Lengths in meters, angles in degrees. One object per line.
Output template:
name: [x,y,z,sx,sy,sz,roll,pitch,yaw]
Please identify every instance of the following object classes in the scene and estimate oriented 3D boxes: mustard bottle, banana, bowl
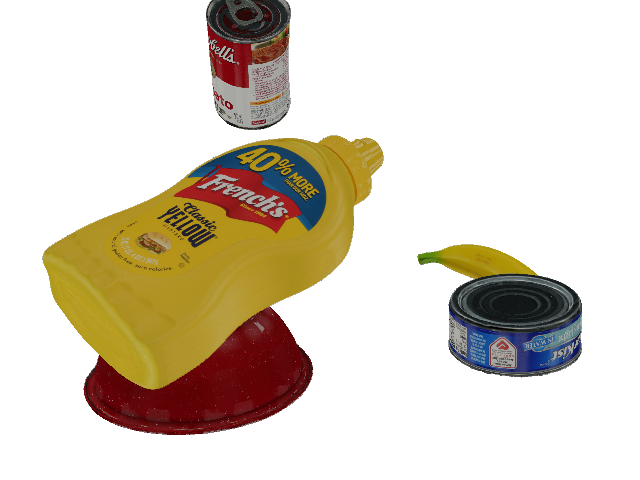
mustard bottle: [-0.040,-0.005,0.560,0.191,0.058,0.096,-32,48,-29]
banana: [0.182,0.046,1.061,0.069,0.037,0.198,-34,36,-19]
bowl: [-0.086,0.072,0.747,0.162,0.055,0.162,-2,20,1]

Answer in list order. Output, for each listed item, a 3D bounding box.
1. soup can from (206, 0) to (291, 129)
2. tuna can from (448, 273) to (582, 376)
soup can: [-0.058,-0.151,0.888,0.068,0.068,0.102,0,-38,-1]
tuna can: [0.125,0.053,0.688,0.086,0.034,0.086,-3,22,1]
